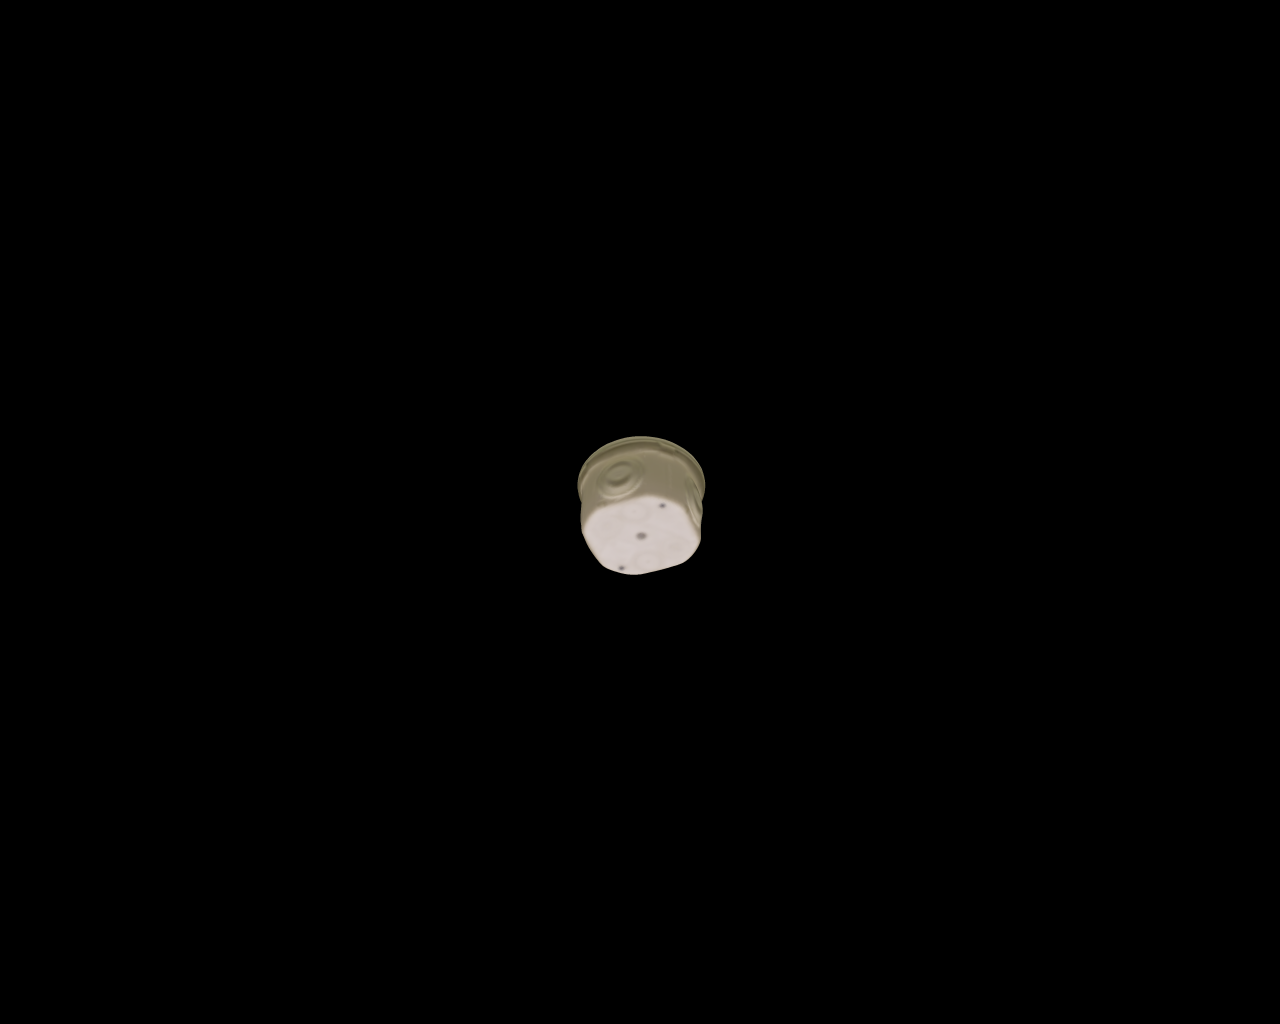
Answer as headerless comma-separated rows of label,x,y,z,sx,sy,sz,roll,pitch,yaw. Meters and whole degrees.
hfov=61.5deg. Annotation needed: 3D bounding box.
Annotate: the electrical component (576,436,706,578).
electrical component,0.001,-0.003,0.650,0.080,0.051,0.080,0,-44,0
